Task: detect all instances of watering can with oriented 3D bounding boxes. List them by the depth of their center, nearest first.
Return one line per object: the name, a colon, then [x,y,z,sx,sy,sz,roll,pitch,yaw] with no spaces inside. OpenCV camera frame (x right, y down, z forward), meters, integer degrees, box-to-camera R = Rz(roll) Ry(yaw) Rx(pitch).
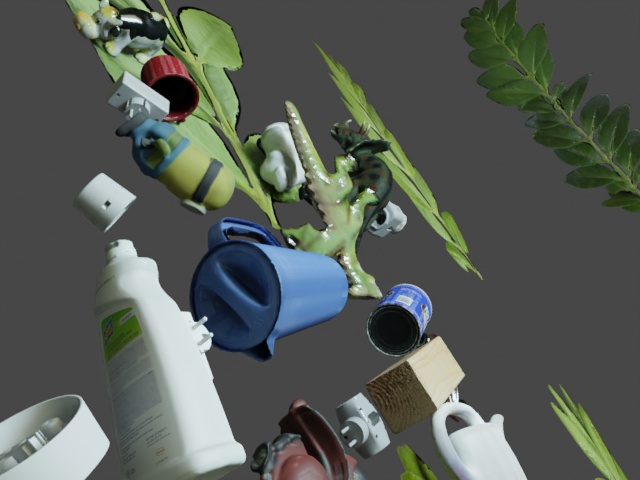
watering can: [0.303,0.393,0.901,0.344,0.103,0.229,23,35,-48]

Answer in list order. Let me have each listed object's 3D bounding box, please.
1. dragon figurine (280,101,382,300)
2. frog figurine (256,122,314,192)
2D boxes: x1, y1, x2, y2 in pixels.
dragon figurine: [0.003,-0.050,0.988,0.406,0.121,0.248,53,38,-18]
frog figurine: [-0.072,-0.173,1.072,0.162,0.122,0.135,-102,167,-70]
